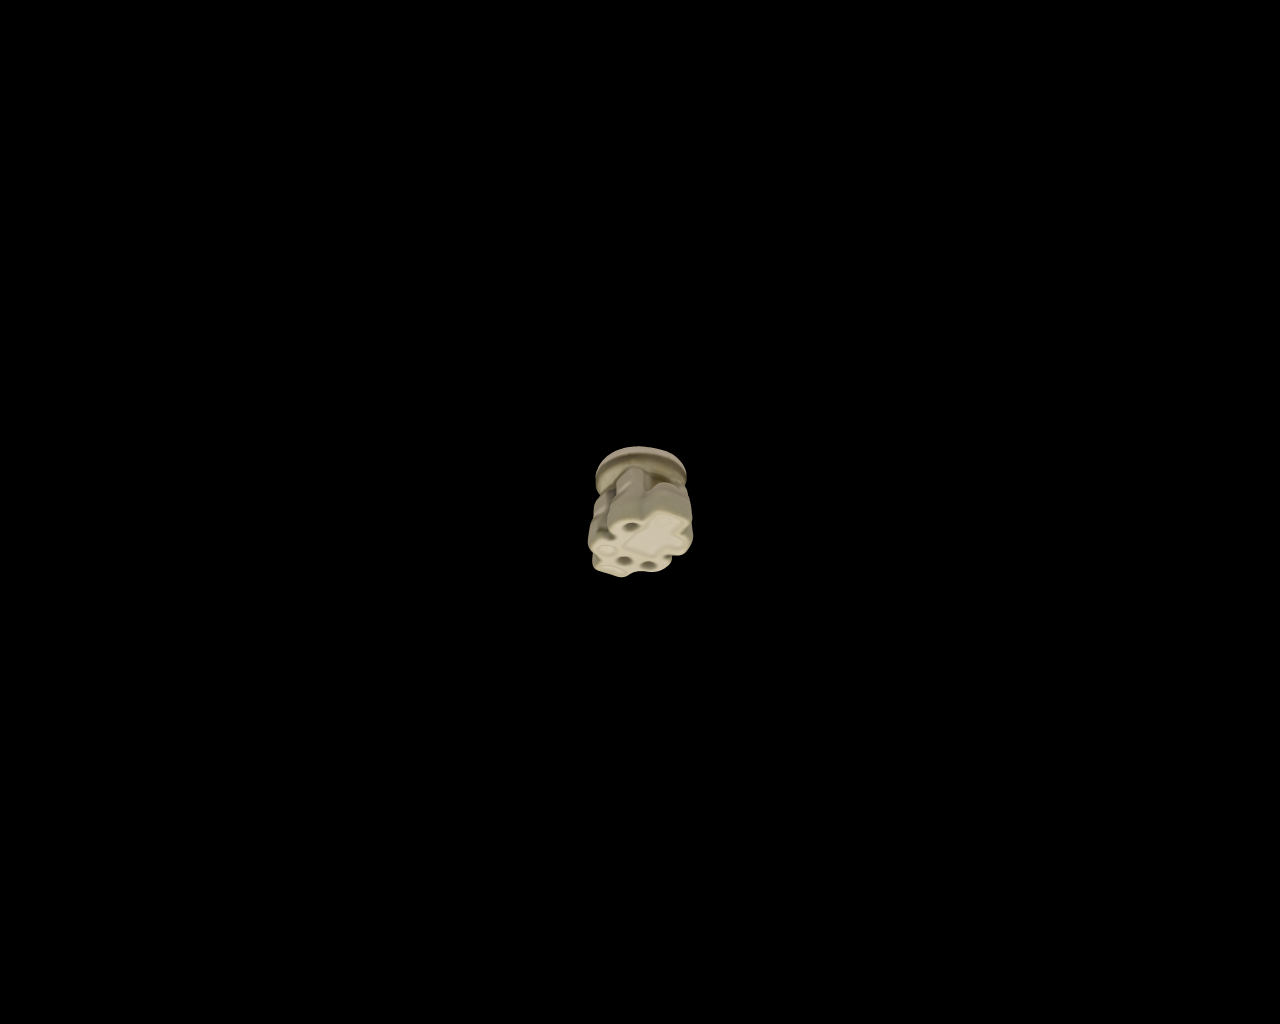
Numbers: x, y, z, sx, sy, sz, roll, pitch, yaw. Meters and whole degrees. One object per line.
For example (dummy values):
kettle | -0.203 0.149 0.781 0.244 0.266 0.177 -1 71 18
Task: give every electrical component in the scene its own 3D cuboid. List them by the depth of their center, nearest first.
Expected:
electrical component | 0.001 -0.003 0.650 0.058 0.057 0.078 20 -40 -25
